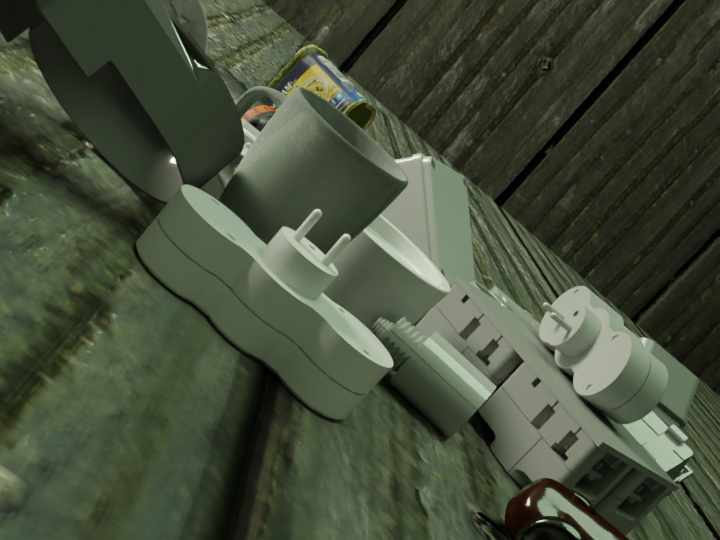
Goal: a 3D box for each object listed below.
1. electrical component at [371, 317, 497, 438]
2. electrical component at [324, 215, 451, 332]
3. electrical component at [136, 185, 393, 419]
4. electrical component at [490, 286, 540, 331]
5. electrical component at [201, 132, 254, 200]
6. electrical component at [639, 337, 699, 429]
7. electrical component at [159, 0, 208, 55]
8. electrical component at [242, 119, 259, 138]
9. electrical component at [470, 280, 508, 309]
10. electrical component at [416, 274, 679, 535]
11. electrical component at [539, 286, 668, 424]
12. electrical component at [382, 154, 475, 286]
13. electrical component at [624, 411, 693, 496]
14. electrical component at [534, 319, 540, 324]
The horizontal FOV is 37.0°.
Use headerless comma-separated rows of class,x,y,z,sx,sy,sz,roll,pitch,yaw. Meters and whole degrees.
electrical component,0.039,0.060,0.661,0.081,0.043,0.043,43,11,7
electrical component,0.000,0.000,0.713,0.108,0.060,0.108,40,11,-9
electrical component,-0.036,0.004,0.537,0.138,0.073,0.052,41,11,-3
electrical component,0.142,0.066,0.977,0.100,0.048,0.099,40,11,-7
electrical component,-0.073,-0.056,0.723,0.079,0.044,0.077,39,11,-14
electrical component,0.238,0.111,0.976,0.078,0.057,0.113,38,-26,-18
electrical component,-0.149,-0.154,0.721,0.064,0.099,0.099,40,9,27
electrical component,-0.102,-0.096,0.779,0.055,0.045,0.045,38,11,-20
electrical component,0.088,0.042,0.865,0.066,0.055,0.048,37,11,-22
electrical component,0.124,0.097,0.763,0.105,0.060,0.186,32,14,-41
electrical component,0.159,0.049,0.764,0.074,0.052,0.138,38,12,-18
electrical component,0.052,-0.032,0.896,0.109,0.056,0.108,14,70,-67
electrical component,0.206,0.130,0.875,0.079,0.063,0.121,-22,54,-31
electrical component,0.182,0.079,1.077,0.077,0.044,0.079,37,12,-21
